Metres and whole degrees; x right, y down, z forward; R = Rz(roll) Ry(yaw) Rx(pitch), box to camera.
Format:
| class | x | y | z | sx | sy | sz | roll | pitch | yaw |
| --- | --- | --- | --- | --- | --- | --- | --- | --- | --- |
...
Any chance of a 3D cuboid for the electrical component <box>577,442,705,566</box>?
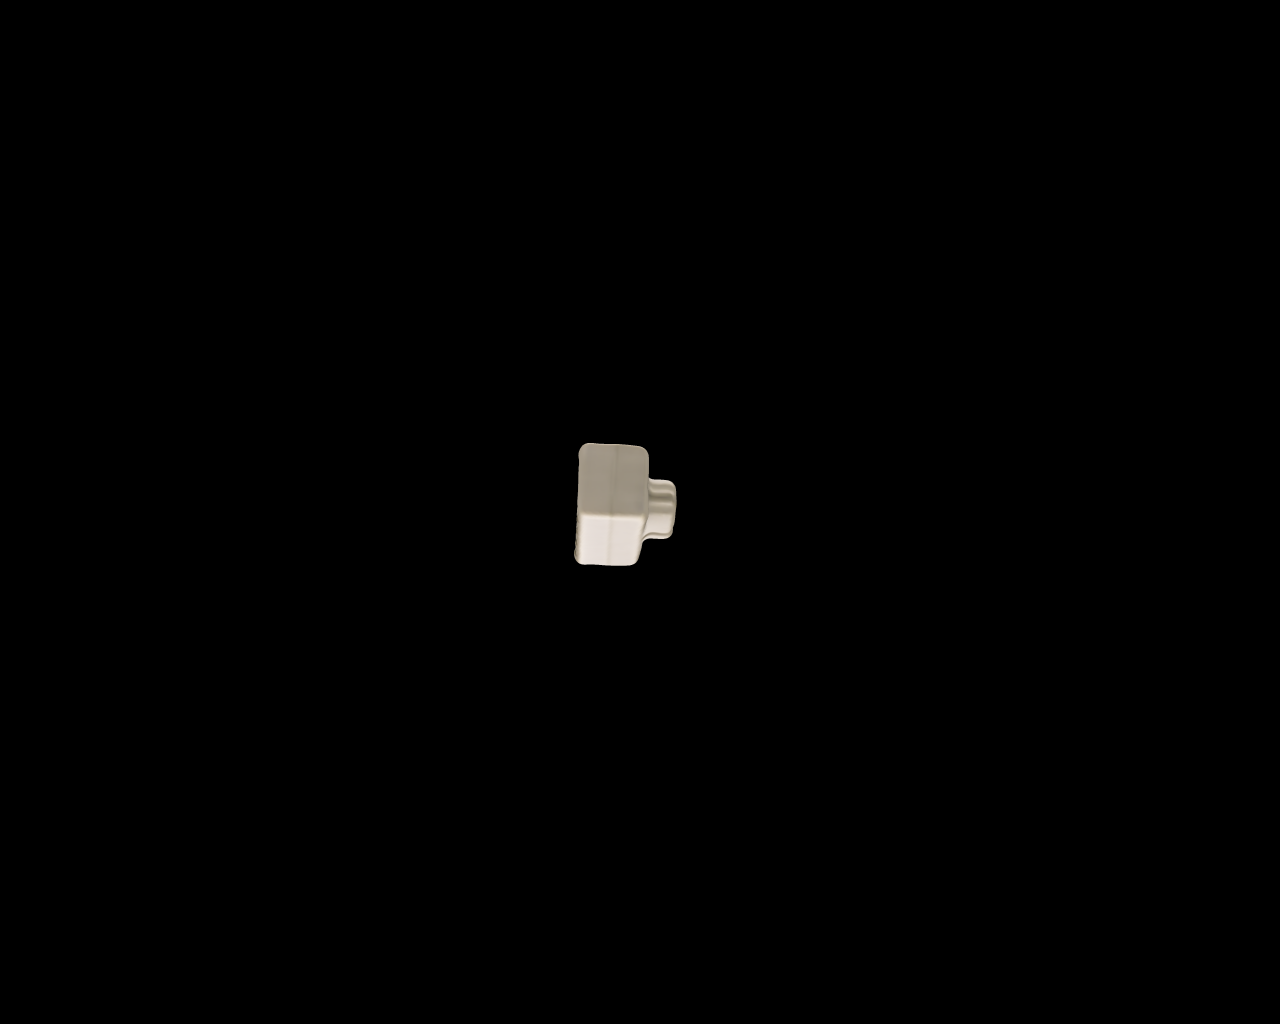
| class | x | y | z | sx | sy | sz | roll | pitch | yaw |
| --- | --- | --- | --- | --- | --- | --- | --- | --- | --- |
| electrical component | 0.001 | -0.003 | 0.650 | 0.076 | 0.047 | 0.083 | 1 | -23 | -3 |
